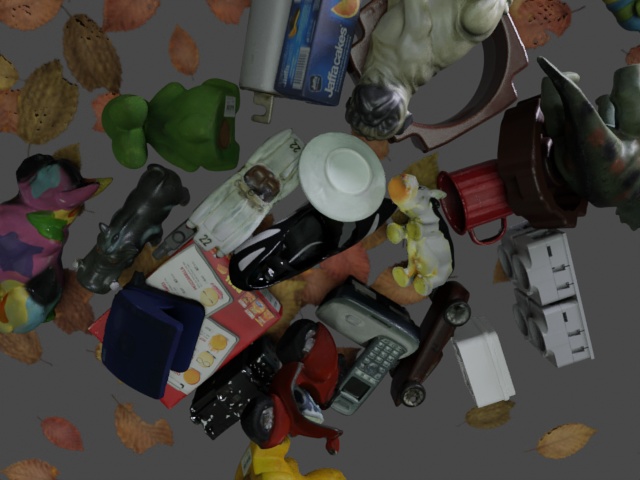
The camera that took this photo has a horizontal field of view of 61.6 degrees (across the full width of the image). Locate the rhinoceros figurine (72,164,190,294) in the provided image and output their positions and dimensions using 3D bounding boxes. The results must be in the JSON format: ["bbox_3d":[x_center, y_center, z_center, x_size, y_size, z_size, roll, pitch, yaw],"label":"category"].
[{"bbox_3d":[-0.247,-0.013,0.712,0.073,0.112,0.190,37,90,-13],"label":"rhinoceros figurine"}]

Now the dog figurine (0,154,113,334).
[{"bbox_3d":[-0.362,-0.002,0.711,0.219,0.108,0.191,-32,102,1],"label":"dog figurine"}]

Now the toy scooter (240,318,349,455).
[{"bbox_3d":[-0.012,0.201,0.703,0.135,0.075,0.184,38,53,-12],"label":"toy scooter"}]

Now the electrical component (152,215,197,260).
[{"bbox_3d":[-0.188,-0.010,0.739,0.094,0.063,0.021,-39,101,4],"label":"electrical component"}]

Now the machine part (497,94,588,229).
[{"bbox_3d":[0.294,-0.100,0.702,0.179,0.056,0.179,6,81,-43],"label":"machine part"}]

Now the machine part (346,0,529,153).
[{"bbox_3d":[0.144,-0.232,0.697,0.201,0.087,0.200,-30,102,5],"label":"machine part"}]

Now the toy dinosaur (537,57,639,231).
[{"bbox_3d":[0.361,-0.103,0.655,0.405,0.131,0.192,-5,89,-36],"label":"toy dinosaur"}]

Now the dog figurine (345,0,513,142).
[{"bbox_3d":[0.124,-0.206,0.619,0.172,0.121,0.190,6,116,-2],"label":"dog figurine"}]

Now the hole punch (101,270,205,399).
[{"bbox_3d":[-0.221,0.126,0.686,0.116,0.092,0.142,18,106,-1],"label":"hole punch"}]

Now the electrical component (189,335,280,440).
[{"bbox_3d":[-0.116,0.198,0.765,0.134,0.115,0.058,-40,106,6],"label":"electrical component"}]

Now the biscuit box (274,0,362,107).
[{"bbox_3d":[0.005,-0.265,0.638,0.063,0.059,0.202,4,104,-42],"label":"biscuit box"}]

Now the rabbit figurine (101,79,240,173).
[{"bbox_3d":[-0.202,-0.137,0.679,0.170,0.159,0.121,6,113,11],"label":"rabbit figurine"}]

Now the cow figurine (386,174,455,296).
[{"bbox_3d":[0.147,-0.016,0.750,0.098,0.068,0.167,-20,109,-33],"label":"cow figurine"}]

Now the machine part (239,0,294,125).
[{"bbox_3d":[-0.053,-0.269,0.681,0.079,0.079,0.243,10,101,-6],"label":"machine part"}]

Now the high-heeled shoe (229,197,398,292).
[{"bbox_3d":[-0.001,-0.002,0.707,0.249,0.145,0.086,-21,105,-2],"label":"high-heeled shoe"}]

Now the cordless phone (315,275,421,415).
[{"bbox_3d":[0.042,0.159,0.784,0.146,0.089,0.184,31,104,-10],"label":"cordless phone"}]

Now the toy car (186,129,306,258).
[{"bbox_3d":[-0.089,-0.064,0.711,0.073,0.056,0.202,47,72,-15],"label":"toy car"}]

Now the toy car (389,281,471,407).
[{"bbox_3d":[0.160,0.153,0.783,0.053,0.089,0.202,21,101,-13],"label":"toy car"}]

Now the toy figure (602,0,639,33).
[{"bbox_3d":[0.397,-0.333,0.692,0.089,0.082,0.180,-39,105,3],"label":"toy figure"}]

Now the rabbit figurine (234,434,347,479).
[{"bbox_3d":[-0.041,0.391,0.818,0.173,0.122,0.162,14,105,-26],"label":"rabbit figurine"}]
